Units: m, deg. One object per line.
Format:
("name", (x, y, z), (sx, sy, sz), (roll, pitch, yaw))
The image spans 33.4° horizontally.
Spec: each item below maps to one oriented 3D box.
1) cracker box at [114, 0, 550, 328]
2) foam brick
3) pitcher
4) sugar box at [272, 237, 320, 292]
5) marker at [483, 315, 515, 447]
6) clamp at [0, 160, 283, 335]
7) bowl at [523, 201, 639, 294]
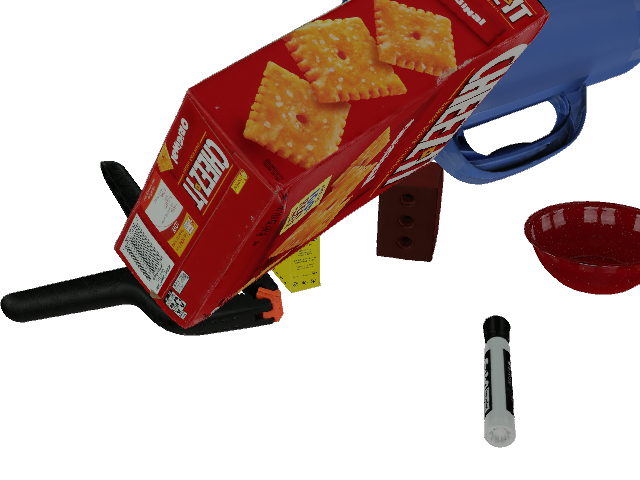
("cracker box", (0.005, -0.056, 0.577), (0.213, 0.072, 0.164), (-35, -9, -34))
("foam brick", (0.081, -0.029, 0.968), (0.053, 0.078, 0.051), (7, 32, 11))
("pitcher", (0.145, -0.148, 0.808), (0.242, 0.149, 0.145), (-18, 34, -32))
("sugar box", (-0.036, -0.037, 1.261), (0.048, 0.176, 0.093), (-13, 26, -20))
("marker", (0.116, 0.088, 0.699), (0.020, 0.020, 0.121), (0, 31, 8))
("clamp", (-0.124, 0.013, 0.838), (0.210, 0.164, 0.036), (11, -35, 13))
("bowl", (0.302, 0.013, 1.162), (0.162, 0.055, 0.162), (-1, 27, 1))
